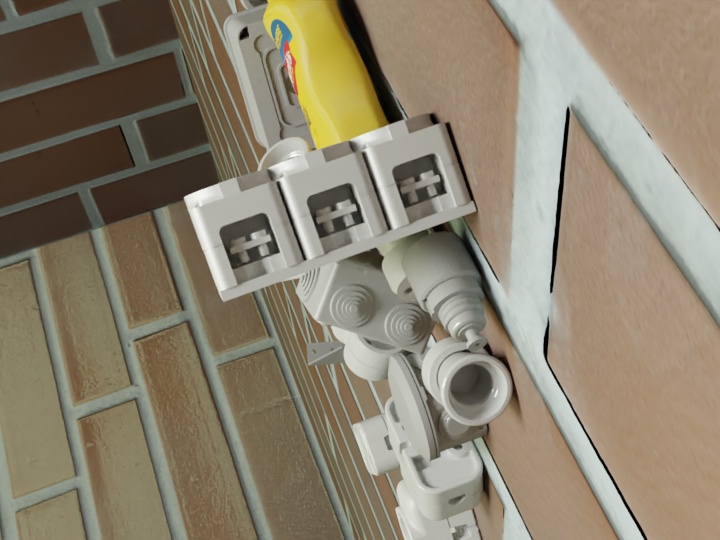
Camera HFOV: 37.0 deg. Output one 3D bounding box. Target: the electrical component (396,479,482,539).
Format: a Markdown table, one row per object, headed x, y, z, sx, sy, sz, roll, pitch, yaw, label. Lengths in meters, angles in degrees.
| x | y | z | sx | sy | sz | roll | pitch | yaw | label |
| --- | --- | --- | --- | --- | --- | --- | --- | --- | --- |
| 0.070 | 0.228 | 0.956 | 0.054 | 0.059 | 0.095 | -144 | 36 | -76 | electrical component |

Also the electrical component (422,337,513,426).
| x | y | z | sx | sy | sz | roll | pitch | yaw | label |
| --- | --- | --- | --- | --- | --- | --- | --- | --- | --- |
| 0.065 | 0.068 | 0.670 | 0.055 | 0.045 | 0.045 | -139 | 31 | -75 | electrical component |

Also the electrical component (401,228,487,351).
| x | y | z | sx | sy | sz | roll | pitch | yaw | label |
| --- | --- | --- | --- | --- | --- | --- | --- | --- | --- |
| 0.054 | 0.013 | 0.636 | 0.040 | 0.040 | 0.078 | 83 | 166 | -56 | electrical component |

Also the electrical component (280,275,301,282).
| x | y | z | sx | sy | sz | roll | pitch | yaw | label |
| --- | --- | --- | --- | --- | --- | --- | --- | --- | --- |
| -0.054 | -0.025 | 1.197 | 0.076 | 0.083 | 0.047 | -36 | -68 | -58 | electrical component |

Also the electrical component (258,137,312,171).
| x | y | z | sx | sy | sz | roll | pitch | yaw | label |
| --- | --- | --- | --- | --- | --- | --- | --- | --- | --- |
| -0.041 | -0.063 | 0.784 | 0.055 | 0.045 | 0.045 | 47 | -169 | -43 | electrical component |

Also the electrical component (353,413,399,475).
| x | y | z | sx | sy | sz | roll | pitch | yaw | label |
| --- | --- | --- | --- | --- | --- | --- | --- | --- | --- |
| 0.032 | 0.170 | 1.077 | 0.095 | 0.059 | 0.053 | 121 | 130 | -80 | electrical component |

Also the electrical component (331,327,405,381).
| x | y | z | sx | sy | sz | roll | pitch | yaw | label |
| --- | --- | --- | --- | --- | --- | --- | --- | --- | --- |
| -0.004 | 0.044 | 0.989 | 0.073 | 0.052 | 0.138 | 110 | 144 | -47 | electrical component |

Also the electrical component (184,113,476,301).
| x | y | z | sx | sy | sz | roll | pitch | yaw | label |
| --- | --- | --- | --- | --- | --- | --- | --- | --- | --- |
| -0.021 | -0.038 | 0.630 | 0.089 | 0.150 | 0.061 | -173 | 63 | -81 | electrical component |

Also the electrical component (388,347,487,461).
| x | y | z | sx | sy | sz | roll | pitch | yaw | label |
| --- | --- | --- | --- | --- | --- | --- | --- | --- | --- |
| 0.055 | 0.094 | 0.779 | 0.080 | 0.051 | 0.080 | 161 | 90 | -82 | electrical component |

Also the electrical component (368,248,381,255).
| x | y | z | sx | sy | sz | roll | pitch | yaw | label |
| --- | --- | --- | --- | --- | --- | --- | --- | --- | --- |
| 0.000 | 0.000 | 0.833 | 0.040 | 0.078 | 0.040 | 161 | 90 | -82 | electrical component |

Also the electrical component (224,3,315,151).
| x | y | z | sx | sy | sz | roll | pitch | yaw | label |
| --- | --- | --- | --- | --- | --- | --- | --- | --- | --- |
| -0.056 | -0.156 | 0.859 | 0.057 | 0.078 | 0.113 | -131 | 23 | -62 | electrical component |

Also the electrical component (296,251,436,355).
| x | y | z | sx | sy | sz | roll | pitch | yaw | label |
| --- | --- | --- | --- | --- | --- | --- | --- | --- | --- |
| 0.006 | 0.017 | 0.763 | 0.100 | 0.100 | 0.048 | -136 | 66 | -73 | electrical component |

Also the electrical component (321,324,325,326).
| x | y | z | sx | sy | sz | roll | pitch | yaw | label |
| --- | --- | --- | --- | --- | --- | --- | --- | --- | --- |
| -0.029 | 0.031 | 1.194 | 0.055 | 0.055 | 0.047 | -159 | 47 | -80 | electrical component |

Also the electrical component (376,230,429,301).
| x | y | z | sx | sy | sz | roll | pitch | yaw | label |
| --- | --- | --- | --- | --- | --- | --- | --- | --- | --- |
| 0.033 | -0.014 | 0.703 | 0.045 | 0.045 | 0.055 | 84 | 165 | -57 | electrical component |

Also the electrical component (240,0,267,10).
| x | y | z | sx | sy | sz | roll | pitch | yaw | label |
| --- | --- | --- | --- | --- | --- | --- | --- | --- | --- |
| -0.092 | -0.288 | 0.893 | 0.138 | 0.052 | 0.073 | 82 | 167 | -52 | electrical component |

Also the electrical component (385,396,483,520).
| x | y | z | sx | sy | sz | roll | pitch | yaw | label |
| --- | --- | --- | --- | --- | --- | --- | --- | --- | --- |
| 0.059 | 0.147 | 0.859 | 0.059 | 0.054 | 0.095 | 81 | 167 | -50 | electrical component |
